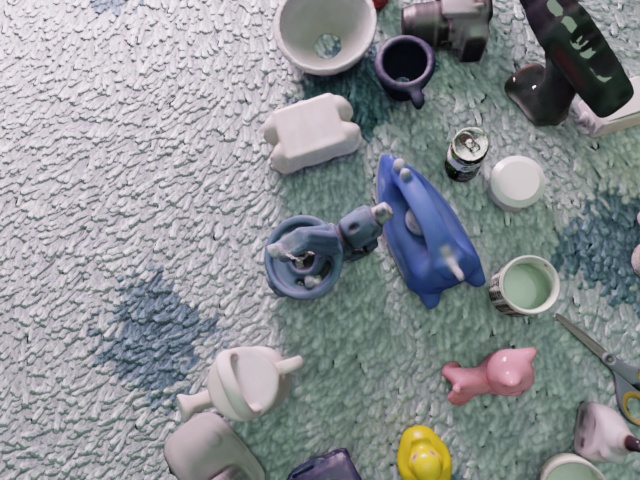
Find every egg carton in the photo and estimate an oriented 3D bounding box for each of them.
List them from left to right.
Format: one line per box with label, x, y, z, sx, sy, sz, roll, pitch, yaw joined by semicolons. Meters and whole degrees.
egg carton;-0.014;-0.169;0.913;0.150;0.069;0.107;-19;78;2

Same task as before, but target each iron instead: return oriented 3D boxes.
iron;0.146;-0.036;0.836;0.118;0.141;0.258;-26;78;0

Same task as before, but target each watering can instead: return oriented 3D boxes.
watering can;-0.109;0.202;0.788;0.173;0.194;0.101;-44;78;-3

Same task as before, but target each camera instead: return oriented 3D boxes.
camera;0.199;-0.367;0.915;0.136;0.101;0.143;-3;79;5

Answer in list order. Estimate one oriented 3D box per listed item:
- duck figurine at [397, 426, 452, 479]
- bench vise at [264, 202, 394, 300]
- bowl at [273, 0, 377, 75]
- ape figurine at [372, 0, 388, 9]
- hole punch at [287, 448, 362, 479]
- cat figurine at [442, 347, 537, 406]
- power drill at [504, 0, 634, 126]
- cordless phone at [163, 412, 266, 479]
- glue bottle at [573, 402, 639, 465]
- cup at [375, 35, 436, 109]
duck figurine;0.148;0.317;0.796;0.077;0.086;0.104;-13;78;3
bench vise;-0.001;-0.005;0.804;0.121;0.220;0.207;42;86;12
bowl;0.011;-0.337;0.941;0.167;0.075;0.167;-1;79;5
ape figurine;0.087;-0.429;0.942;0.076;0.092;0.078;-18;78;2
hole punch;0.008;0.356;0.800;0.108;0.091;0.101;-28;78;0
cat figurine;0.239;0.191;0.795;0.127;0.118;0.067;-17;78;2
power drill;0.337;-0.257;0.825;0.075;0.208;0.229;-37;78;-2
cordless phone;-0.157;0.317;0.775;0.147;0.185;0.094;44;86;12
glue bottle;0.376;0.256;0.741;0.037;0.173;0.078;13;81;8
cup;0.137;-0.248;0.901;0.091;0.095;0.118;-19;78;2
